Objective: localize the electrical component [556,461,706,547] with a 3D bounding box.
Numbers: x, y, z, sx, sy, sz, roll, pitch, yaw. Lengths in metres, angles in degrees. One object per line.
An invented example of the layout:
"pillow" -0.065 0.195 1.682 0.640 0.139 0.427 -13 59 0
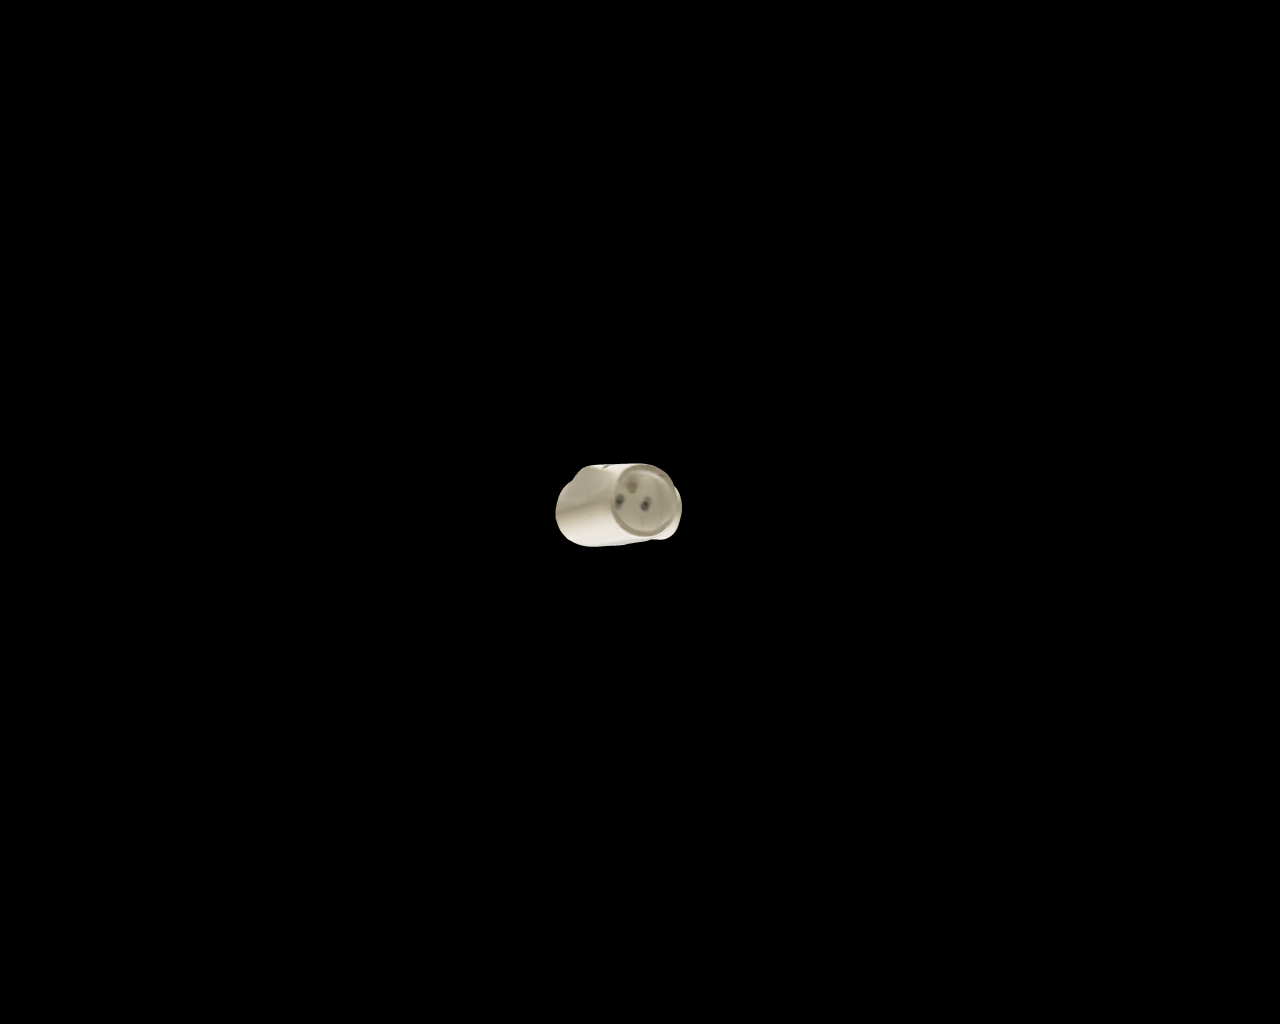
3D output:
"electrical component" 0.001 -0.003 0.650 0.079 0.043 0.077 4 -8 -27
